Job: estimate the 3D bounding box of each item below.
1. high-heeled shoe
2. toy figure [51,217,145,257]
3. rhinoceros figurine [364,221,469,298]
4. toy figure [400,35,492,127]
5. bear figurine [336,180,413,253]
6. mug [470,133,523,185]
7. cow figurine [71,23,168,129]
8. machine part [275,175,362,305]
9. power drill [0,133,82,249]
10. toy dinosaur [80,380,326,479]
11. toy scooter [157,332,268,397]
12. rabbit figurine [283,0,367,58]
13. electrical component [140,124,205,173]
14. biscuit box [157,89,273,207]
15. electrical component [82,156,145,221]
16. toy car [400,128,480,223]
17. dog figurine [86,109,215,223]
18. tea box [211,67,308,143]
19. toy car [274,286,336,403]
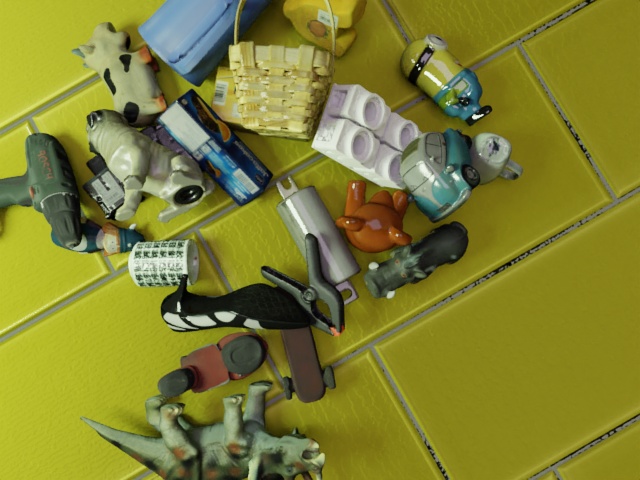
[{"bbox_3d":[-0.148,0.136,0.895,0.249,0.086,0.145,20,129,3],"label":"high-heeled shoe"},{"bbox_3d":[-0.386,-0.002,0.939,0.155,0.064,0.058,7,51,4],"label":"toy figure"},{"bbox_3d":[0.162,0.037,0.893,0.190,0.112,0.073,-27,88,-8],"label":"rhinoceros figurine"},{"bbox_3d":[0.215,-0.272,0.925,0.089,0.082,0.180,-38,89,-3],"label":"toy figure"},{"bbox_3d":[0.088,-0.042,0.852,0.120,0.196,0.132,14,82,4],"label":"bear figurine"},{"bbox_3d":[0.288,-0.133,0.901,0.110,0.107,0.081,33,90,5],"label":"mug"},{"bbox_3d":[-0.347,-0.288,0.944,0.127,0.085,0.195,-21,87,-6],"label":"cow figurine"},{"bbox_3d":[-0.002,-0.003,0.917,0.079,0.079,0.243,-30,85,0],"label":"machine part"},{"bbox_3d":[-0.511,-0.062,0.913,0.207,0.086,0.232,-21,68,10],"label":"power drill"},{"bbox_3d":[-0.183,0.347,0.887,0.405,0.131,0.192,-9,86,7],"label":"toy dinosaur"},{"bbox_3d":[-0.179,0.209,0.896,0.184,0.135,0.075,-20,82,-18],"label":"toy scooter"},{"bbox_3d":[0.019,-0.431,0.940,0.162,0.121,0.173,24,73,12],"label":"rabbit figurine"},{"bbox_3d":[-0.273,-0.143,0.943,0.134,0.058,0.115,-29,84,0],"label":"electrical component"},{"bbox_3d":[-0.171,-0.152,0.900,0.059,0.063,0.202,-32,110,31],"label":"biscuit box"},{"bbox_3d":[-0.374,-0.101,0.949,0.075,0.048,0.119,-33,88,-1],"label":"electrical component"},{"bbox_3d":[0.181,-0.118,0.853,0.103,0.109,0.162,24,53,-23],"label":"toy car"},{"bbox_3d":[-0.278,-0.137,0.878,0.121,0.172,0.191,-47,56,34],"label":"dog figurine"},{"bbox_3d":[-0.098,-0.235,0.938,0.170,0.068,0.098,11,88,1],"label":"tea box"},{"bbox_3d":[-0.036,0.174,0.916,0.089,0.053,0.202,-15,77,-4],"label":"toy car"}]
